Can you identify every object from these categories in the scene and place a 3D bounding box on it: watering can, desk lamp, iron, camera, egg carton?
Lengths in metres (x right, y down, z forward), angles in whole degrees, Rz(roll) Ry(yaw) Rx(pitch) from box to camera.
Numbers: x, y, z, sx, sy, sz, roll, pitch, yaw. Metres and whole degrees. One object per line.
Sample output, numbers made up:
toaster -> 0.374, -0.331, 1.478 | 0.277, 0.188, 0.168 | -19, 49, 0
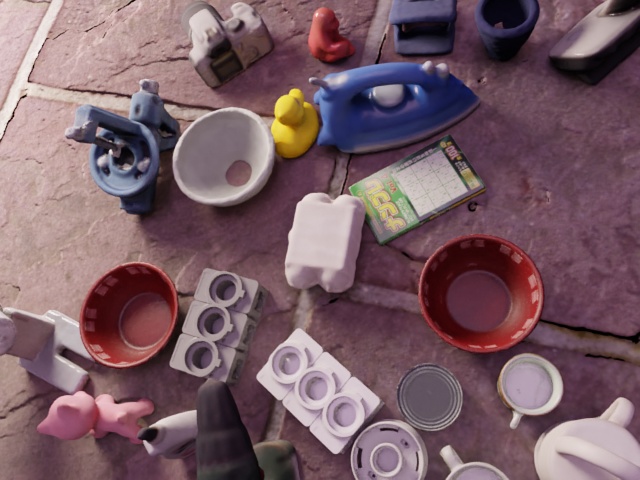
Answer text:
watering can -> 0.297, 0.253, 0.621 | 0.100, 0.194, 0.173 | 7, 73, 15
desk lamp -> -0.452, 0.125, 0.817 | 0.202, 0.214, 0.118 | 21, 77, 18
iron -> 0.110, -0.220, 0.854 | 0.258, 0.142, 0.118 | -9, 70, 9
camera -> -0.176, -0.364, 0.987 | 0.143, 0.101, 0.136 | -33, 68, 0
egg carton -> 0.008, 0.003, 0.838 | 0.107, 0.069, 0.150 | 6, 73, 14

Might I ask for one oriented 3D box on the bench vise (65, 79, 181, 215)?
bench vise -> -0.311, -0.166, 0.884 | 0.121, 0.220, 0.207 | -10, 69, 9

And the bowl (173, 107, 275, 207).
bowl -> -0.142, -0.120, 0.910 | 0.167, 0.075, 0.167 | -4, 71, 11

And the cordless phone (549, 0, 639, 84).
cordless phone -> 0.407, -0.324, 0.802 | 0.147, 0.185, 0.094 | -45, 68, -5

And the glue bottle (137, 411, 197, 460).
glue bottle -> -0.190, 0.252, 0.739 | 0.078, 0.173, 0.037 | -38, 68, -2

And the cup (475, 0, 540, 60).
cup -> 0.287, -0.334, 0.880 | 0.091, 0.095, 0.118 | 20, 76, 18

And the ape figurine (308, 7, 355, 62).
ape figurine -> 0.013, -0.344, 0.944 | 0.076, 0.092, 0.078 | -8, 70, 10

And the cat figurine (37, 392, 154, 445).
cat figurine -> -0.316, 0.247, 0.798 | 0.127, 0.118, 0.067 | 0, 71, 12

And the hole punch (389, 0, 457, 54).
hole punch -> 0.164, -0.364, 0.919 | 0.108, 0.091, 0.101 | 2, 72, 13

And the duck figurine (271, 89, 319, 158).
duck figurine -> -0.047, -0.189, 0.907 | 0.077, 0.086, 0.105 | 17, 76, 17

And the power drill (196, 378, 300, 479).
power drill -> -0.085, 0.289, 0.684 | 0.075, 0.209, 0.229 | -15, 69, 7
